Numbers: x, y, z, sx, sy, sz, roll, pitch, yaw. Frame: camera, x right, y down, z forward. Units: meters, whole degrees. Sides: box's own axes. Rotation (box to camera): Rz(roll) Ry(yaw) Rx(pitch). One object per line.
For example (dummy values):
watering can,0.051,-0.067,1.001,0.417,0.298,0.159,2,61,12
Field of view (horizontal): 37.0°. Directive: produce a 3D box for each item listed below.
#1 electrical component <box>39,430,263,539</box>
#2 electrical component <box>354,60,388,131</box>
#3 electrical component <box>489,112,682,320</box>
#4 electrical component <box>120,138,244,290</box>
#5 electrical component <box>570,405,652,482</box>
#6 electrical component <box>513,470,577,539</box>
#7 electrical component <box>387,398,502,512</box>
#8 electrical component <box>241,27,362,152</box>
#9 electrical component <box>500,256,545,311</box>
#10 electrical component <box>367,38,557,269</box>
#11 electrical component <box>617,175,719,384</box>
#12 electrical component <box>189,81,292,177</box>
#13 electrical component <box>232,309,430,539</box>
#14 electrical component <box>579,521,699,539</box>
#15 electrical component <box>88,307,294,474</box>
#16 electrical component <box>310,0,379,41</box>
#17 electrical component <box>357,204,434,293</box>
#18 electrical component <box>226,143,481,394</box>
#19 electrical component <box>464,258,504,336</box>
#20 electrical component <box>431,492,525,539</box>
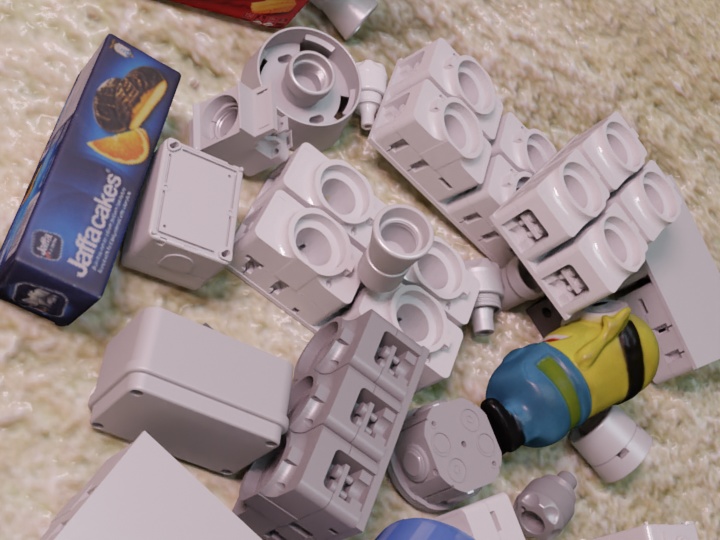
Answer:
electrical component,-0.150,0.199,0.609,0.105,0.060,0.186,45,48,-9
electrical component,0.007,-0.150,0.935,0.035,0.035,0.061,17,59,-30
electrical component,0.202,-0.054,0.921,0.105,0.060,0.186,53,43,-3
electrical component,-0.126,-0.042,0.756,0.062,0.061,0.096,21,55,-28
electrical component,0.214,0.146,0.923,0.047,0.055,0.055,45,48,-4
electrical component,0.153,0.185,0.862,0.062,0.043,0.043,-35,90,-44
electrical component,0.063,0.138,0.812,0.080,0.051,0.080,18,57,-30
electrical component,-0.049,-0.148,0.888,0.099,0.064,0.099,8,68,-21
electrical component,0.136,0.012,0.939,0.040,0.046,0.040,18,57,-30
electrical component,0.103,-0.100,0.942,0.186,0.060,0.105,41,48,-27
electrical component,0.294,0.008,1.053,0.105,0.060,0.186,-13,75,-41
electrical component,-0.089,-0.103,0.814,0.064,0.081,0.042,31,47,-50
electrical component,-0.022,0.108,0.736,0.062,0.089,0.150,38,49,-16
electrical component,0.229,0.237,0.856,0.062,0.096,0.061,9,62,-35
electrical component,-0.108,0.081,0.693,0.113,0.078,0.057,26,51,-25
electrical component,-0.022,-0.243,0.959,0.065,0.044,0.044,41,48,-7
electrical component,0.022,-0.012,0.766,0.044,0.065,0.044,7,60,-13
electrical component,0.000,0.000,0.831,0.186,0.060,0.105,38,49,-16
electrical component,0.101,0.024,0.908,0.043,0.043,0.062,10,62,-33
electrical component,0.090,0.218,0.790,0.056,0.050,0.089,-10,73,-40
